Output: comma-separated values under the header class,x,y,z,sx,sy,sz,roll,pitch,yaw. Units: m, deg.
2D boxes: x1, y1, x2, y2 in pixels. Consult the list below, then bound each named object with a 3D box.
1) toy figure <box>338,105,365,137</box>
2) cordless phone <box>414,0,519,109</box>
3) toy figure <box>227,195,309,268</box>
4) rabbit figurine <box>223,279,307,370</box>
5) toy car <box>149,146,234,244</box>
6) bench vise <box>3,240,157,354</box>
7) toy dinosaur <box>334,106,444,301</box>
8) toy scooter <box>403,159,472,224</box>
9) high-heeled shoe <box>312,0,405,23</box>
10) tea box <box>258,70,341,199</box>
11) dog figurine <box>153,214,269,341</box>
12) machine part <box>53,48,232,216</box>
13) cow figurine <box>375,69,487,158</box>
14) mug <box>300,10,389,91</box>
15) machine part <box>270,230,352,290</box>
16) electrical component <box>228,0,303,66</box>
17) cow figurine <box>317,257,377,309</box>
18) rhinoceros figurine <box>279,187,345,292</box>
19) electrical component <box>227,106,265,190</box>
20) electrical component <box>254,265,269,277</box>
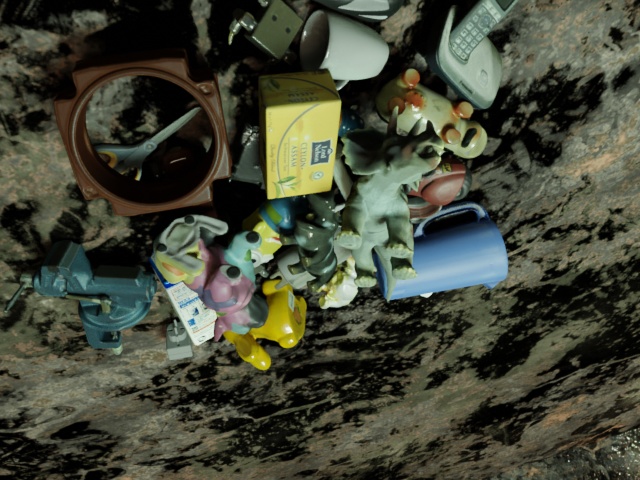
class,x,y,z,sx,sy,sz,roll,pitch,yaw
toy figure,-0.003,-0.189,0.787,0.154,0.058,0.064,18,93,-33
cordless phone,0.241,-0.291,0.752,0.146,0.089,0.184,27,117,-38
toy figure,-0.082,-0.028,0.916,0.082,0.089,0.180,32,110,-32
rabbit figurine,-0.120,0.175,1.082,0.173,0.162,0.121,-9,152,16
toy car,-0.199,-0.065,0.854,0.089,0.053,0.201,-20,138,-8
bench vise,-0.393,0.116,0.933,0.224,0.129,0.240,-3,131,-12
toy dinosaur,0.096,-0.042,0.840,0.131,0.192,0.404,6,159,6
toy scooter,0.164,-0.085,0.935,0.135,0.075,0.184,10,150,-25
high-heeled shoe,-0.016,-0.320,0.662,0.249,0.086,0.145,1,168,4
tea box,-0.031,-0.137,0.725,0.098,0.068,0.169,-9,145,-9
dog figurine,-0.172,0.074,0.872,0.192,0.108,0.219,17,140,1
machine part,-0.224,-0.139,0.706,0.201,0.087,0.201,-10,118,-8
cow figurine,0.173,-0.180,0.825,0.195,0.127,0.085,23,92,-18
mug,0.033,-0.246,0.728,0.107,0.081,0.109,-1,135,-28
machine part,0.007,0.017,0.995,0.243,0.079,0.079,-33,136,16
electrical component,-0.070,-0.270,0.695,0.102,0.045,0.078,22,96,-39
cow figurine,0.065,0.069,1.076,0.098,0.068,0.167,6,136,-31
rhinoceros figurine,-0.002,-0.003,0.875,0.112,0.073,0.190,-31,141,-26
electrical component,-0.068,-0.135,0.825,0.134,0.058,0.114,5,135,-23
electrical component,-0.141,0.054,1.022,0.063,0.021,0.094,-34,136,16
